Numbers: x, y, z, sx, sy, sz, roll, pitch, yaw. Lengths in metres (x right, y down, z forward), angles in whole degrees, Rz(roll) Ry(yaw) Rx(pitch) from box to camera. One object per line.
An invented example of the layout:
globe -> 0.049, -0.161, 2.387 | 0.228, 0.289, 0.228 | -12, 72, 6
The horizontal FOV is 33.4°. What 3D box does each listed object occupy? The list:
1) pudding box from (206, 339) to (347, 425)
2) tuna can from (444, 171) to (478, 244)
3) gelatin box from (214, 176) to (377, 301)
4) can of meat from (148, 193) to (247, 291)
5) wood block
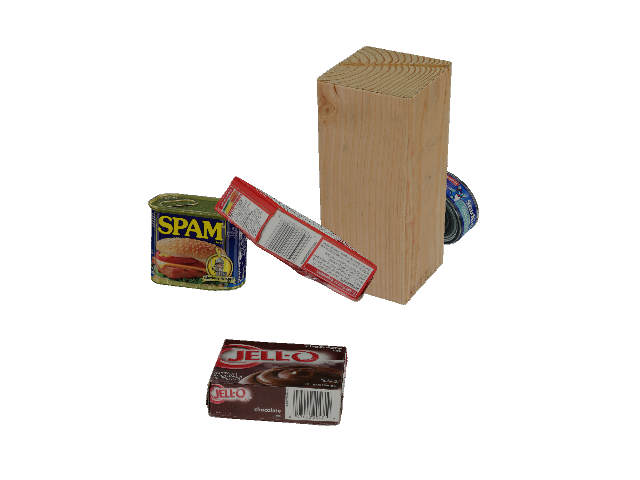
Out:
pudding box -> -0.035, 0.120, 0.915 | 0.113, 0.039, 0.090 | 5, 19, 2
tuna can -> 0.137, -0.038, 1.225 | 0.033, 0.086, 0.086 | -40, 24, -31
gelatin box -> -0.016, -0.001, 0.688 | 0.089, 0.030, 0.073 | 31, 4, -32
can of meat -> -0.124, 0.002, 1.088 | 0.102, 0.084, 0.057 | 7, 17, 11
wood block -> 0.058, -0.058, 0.968 | 0.091, 0.206, 0.090 | 16, 36, 26
